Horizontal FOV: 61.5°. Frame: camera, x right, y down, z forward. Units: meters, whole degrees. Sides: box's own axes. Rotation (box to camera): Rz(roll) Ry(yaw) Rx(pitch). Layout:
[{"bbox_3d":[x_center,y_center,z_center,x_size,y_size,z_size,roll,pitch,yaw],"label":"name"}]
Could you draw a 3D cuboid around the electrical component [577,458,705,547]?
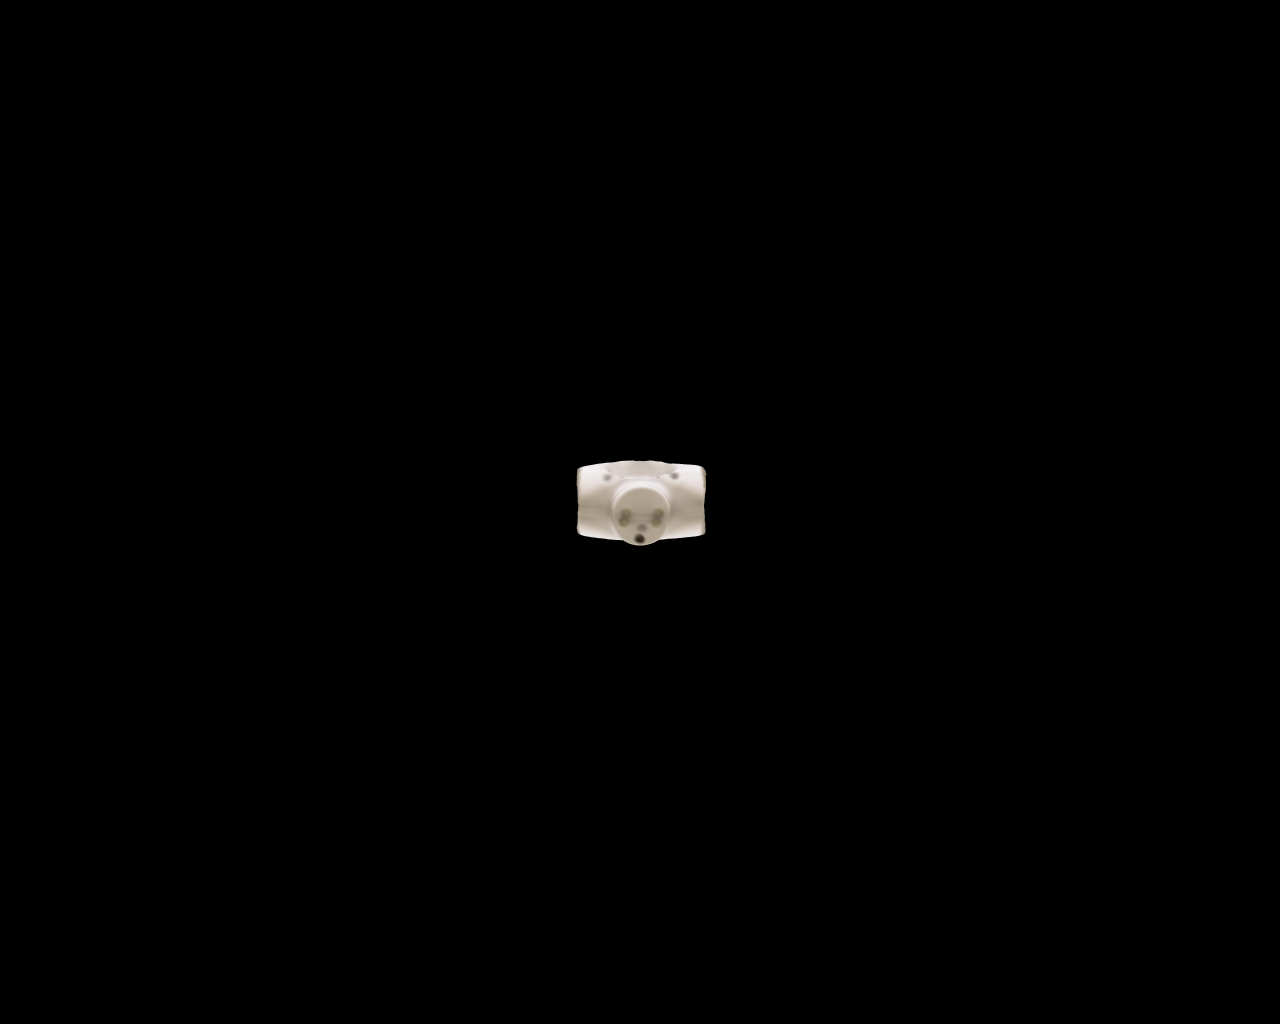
[{"bbox_3d":[0.001,-0.003,0.650,0.077,0.044,0.079,0,16,0],"label":"electrical component"}]
